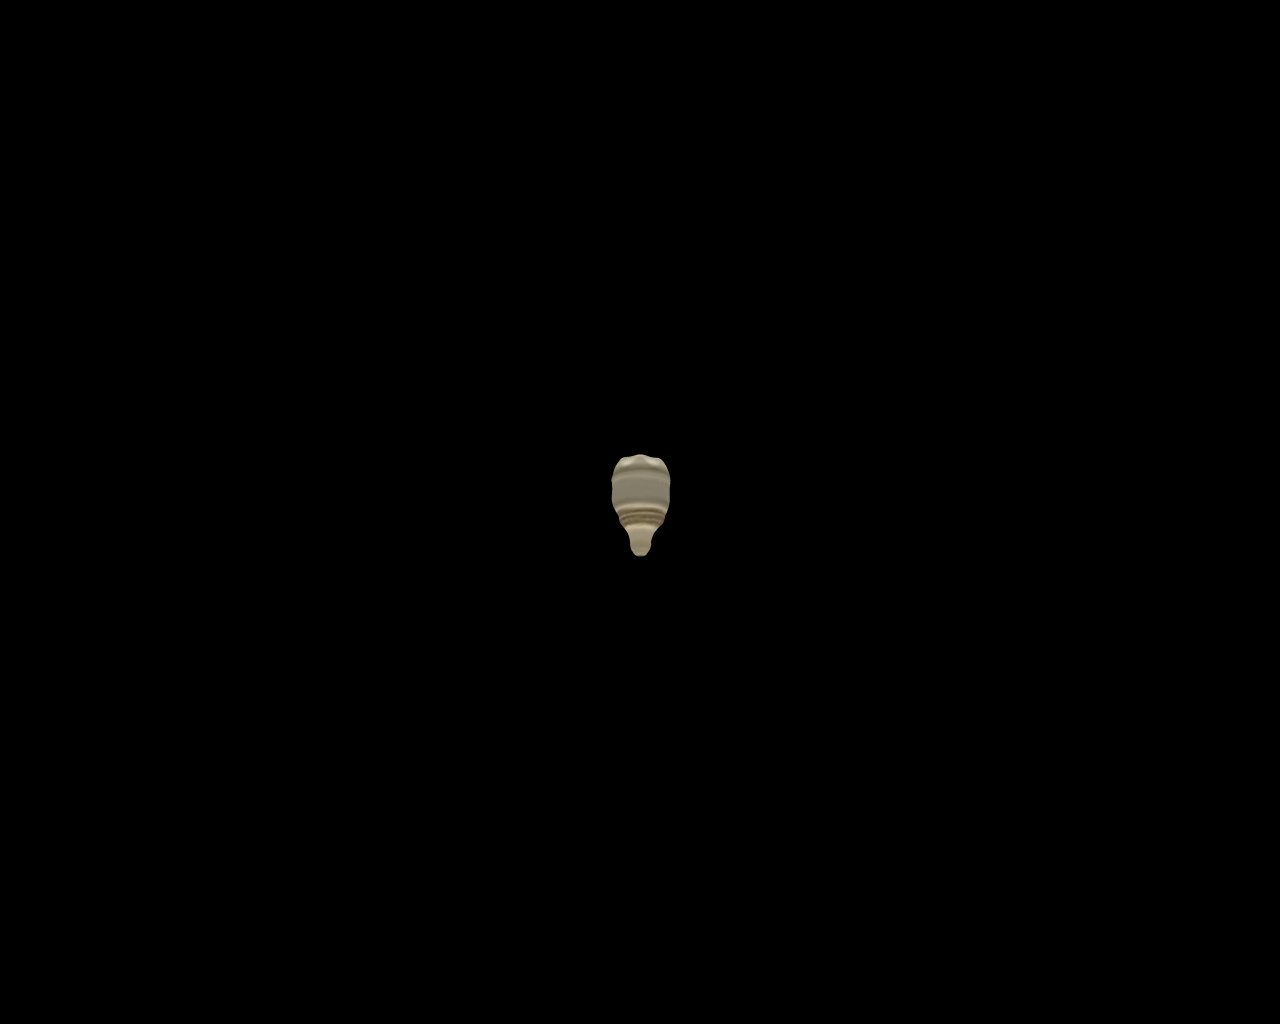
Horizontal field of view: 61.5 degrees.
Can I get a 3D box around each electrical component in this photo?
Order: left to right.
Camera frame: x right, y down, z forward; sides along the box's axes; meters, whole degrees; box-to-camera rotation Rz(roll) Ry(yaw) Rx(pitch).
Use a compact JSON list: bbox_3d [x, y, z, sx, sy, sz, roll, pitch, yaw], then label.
[{"bbox_3d":[0.001,-0.003,0.650,0.035,0.061,0.035,0,-16,0],"label":"electrical component"}]
